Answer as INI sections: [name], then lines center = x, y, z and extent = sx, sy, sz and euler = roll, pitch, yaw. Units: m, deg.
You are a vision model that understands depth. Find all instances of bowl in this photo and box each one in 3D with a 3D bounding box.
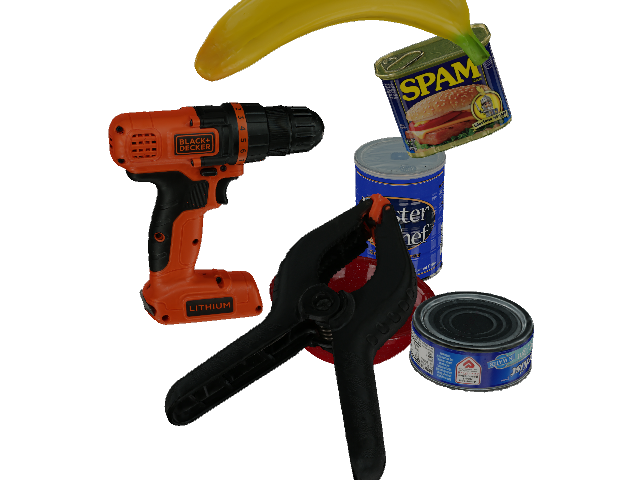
[bowl]
center = 0.030, 0.075, 1.031
extent = 0.162, 0.055, 0.162
euler = 4, 27, -2

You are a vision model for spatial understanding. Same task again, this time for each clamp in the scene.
[clamp]
center = 0.010, 0.051, 0.566
extent = 0.120, 0.171, 0.039
euler = 26, -26, 20

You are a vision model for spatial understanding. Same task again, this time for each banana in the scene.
[banana]
center = 0.015, -0.138, 0.650
extent = 0.197, 0.069, 0.037
euler = -7, -15, -21

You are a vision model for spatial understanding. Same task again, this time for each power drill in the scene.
[power drill]
center = -0.087, -0.026, 0.921
extent = 0.184, 0.188, 0.057
euler = -5, 19, -16

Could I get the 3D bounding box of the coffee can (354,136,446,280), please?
[coffee can]
center = 0.091, -0.035, 1.225
extent = 0.103, 0.140, 0.103
euler = -2, 29, 1

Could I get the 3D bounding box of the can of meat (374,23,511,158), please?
[can of meat]
center = 0.108, -0.128, 0.924
extent = 0.102, 0.084, 0.057
euler = -18, 26, 8

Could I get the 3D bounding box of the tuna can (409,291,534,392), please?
[tuna can]
center = 0.105, 0.069, 0.744
extent = 0.086, 0.034, 0.086
euler = 0, 25, 0
